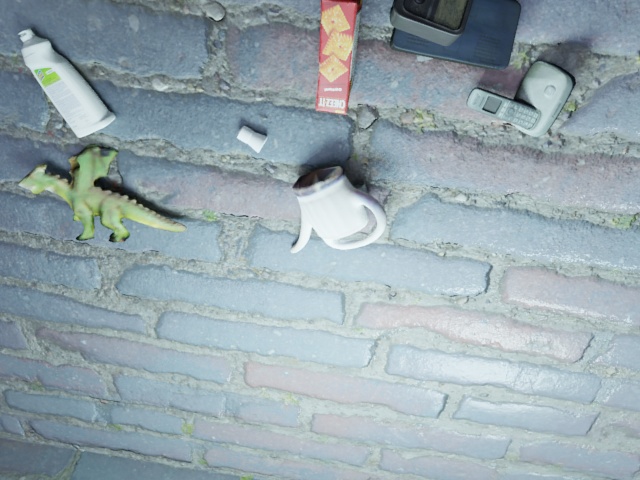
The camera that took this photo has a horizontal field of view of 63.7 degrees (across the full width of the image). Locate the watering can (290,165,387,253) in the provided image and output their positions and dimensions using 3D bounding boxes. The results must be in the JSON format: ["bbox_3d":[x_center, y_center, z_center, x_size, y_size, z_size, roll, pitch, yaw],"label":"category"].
[{"bbox_3d":[0.004,-0.065,1.289,0.345,0.106,0.222,-13,115,41],"label":"watering can"}]

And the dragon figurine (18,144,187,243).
[{"bbox_3d":[-0.561,-0.128,1.341,0.410,0.125,0.238,0,119,-3],"label":"dragon figurine"}]
